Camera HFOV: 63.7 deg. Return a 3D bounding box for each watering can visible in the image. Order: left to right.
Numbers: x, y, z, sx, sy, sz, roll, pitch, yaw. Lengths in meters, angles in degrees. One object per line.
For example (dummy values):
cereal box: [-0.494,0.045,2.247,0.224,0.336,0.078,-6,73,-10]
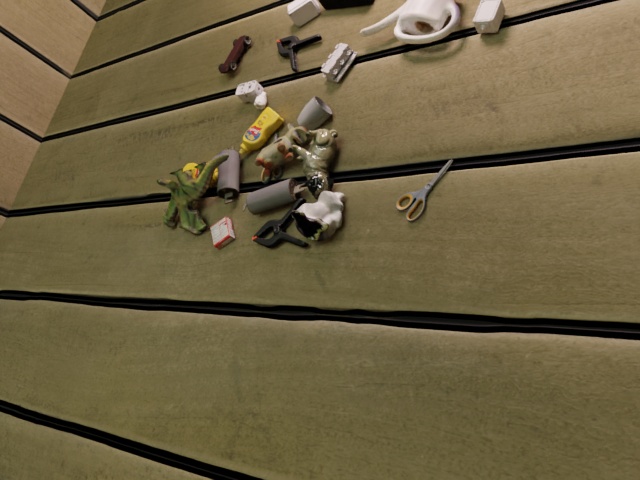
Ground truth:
watering can: [0.299,-0.723,1.638,0.350,0.226,0.102,22,-12,39]

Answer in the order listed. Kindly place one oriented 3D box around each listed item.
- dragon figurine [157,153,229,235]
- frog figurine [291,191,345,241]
dragon figurine: [-0.440,-0.142,1.814,0.407,0.243,0.123,-14,1,38]
frog figurine: [0.005,-0.076,1.505,0.137,0.120,0.162,7,35,29]
